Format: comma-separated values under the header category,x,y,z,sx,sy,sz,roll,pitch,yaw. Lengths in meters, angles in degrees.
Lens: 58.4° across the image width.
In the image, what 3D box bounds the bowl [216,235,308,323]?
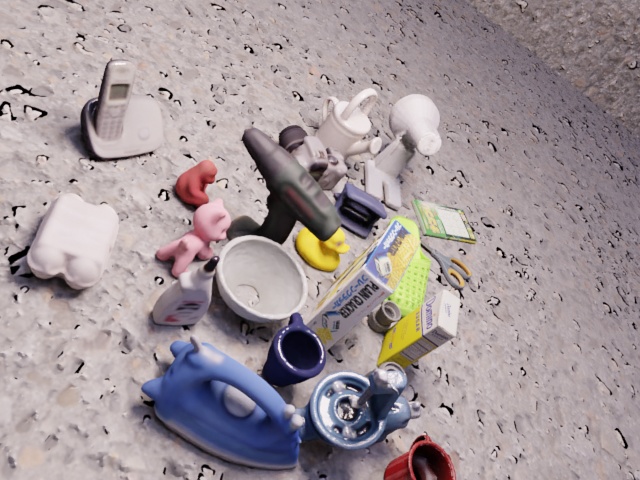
category,x,y,z,sx,sy,sz,roll,pitch,yaw
bowl,-0.109,0.079,0.983,0.168,0.074,0.167,21,45,-22

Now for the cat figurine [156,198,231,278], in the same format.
category,x,y,z,sx,sy,sz,roll,pitch,yaw
cat figurine,-0.199,-0.013,0.960,0.067,0.117,0.128,43,41,2

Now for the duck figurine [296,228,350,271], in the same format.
category,x,y,z,sx,sy,sz,roll,pitch,yaw
duck figurine,0.010,0.004,1.128,0.105,0.086,0.077,36,41,-6

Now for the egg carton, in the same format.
category,x,y,z,sx,sy,sz,roll,pitch,yaw
egg carton,-0.365,0.001,0.858,0.107,0.069,0.150,21,45,-22

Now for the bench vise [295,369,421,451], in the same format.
category,x,y,z,sx,sy,sz,roll,pitch,yaw
bench vise,0.079,0.241,0.877,0.208,0.219,0.121,-8,61,-41

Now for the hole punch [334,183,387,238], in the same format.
category,x,y,z,sx,sy,sz,roll,pitch,yaw
hole punch,0.090,-0.079,1.256,0.109,0.091,0.101,30,42,-13

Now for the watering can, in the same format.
category,x,y,z,sx,sy,sz,roll,pitch,yaw
watering can,0.074,-0.269,1.327,0.173,0.193,0.101,39,41,-3

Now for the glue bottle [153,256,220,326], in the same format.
category,x,y,z,sx,sy,sz,roll,pitch,yaw
glue bottle,-0.188,0.073,0.853,0.078,0.173,0.037,1,55,-36

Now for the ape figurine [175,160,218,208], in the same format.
category,x,y,z,sx,sy,sz,roll,pitch,yaw
ape figurine,-0.217,-0.109,1.047,0.076,0.092,0.078,31,42,-11

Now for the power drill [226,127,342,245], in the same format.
category,x,y,z,sx,sy,sz,roll,pitch,yaw
power drill,-0.082,-0.061,1.021,0.230,0.208,0.076,39,41,-3

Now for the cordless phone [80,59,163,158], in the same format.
category,x,y,z,sx,sy,sz,roll,pitch,yaw
cordless phone,-0.330,-0.234,0.998,0.148,0.184,0.094,-23,71,-46

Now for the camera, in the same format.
category,x,y,z,sx,sy,sz,roll,pitch,yaw
camera,-0.024,-0.189,1.256,0.144,0.100,0.136,-3,57,-38

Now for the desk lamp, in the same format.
category,x,y,z,sx,sy,sz,roll,pitch,yaw
desk lamp,0.206,-0.217,1.369,0.118,0.213,0.203,21,45,-21

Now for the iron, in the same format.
category,x,y,z,sx,sy,sz,roll,pitch,yaw
iron,-0.108,0.229,0.805,0.258,0.141,0.119,35,42,-8

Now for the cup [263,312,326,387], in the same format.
category,x,y,z,sx,sy,sz,roll,pitch,yaw
cup,-0.052,0.184,0.921,0.092,0.094,0.117,15,48,-27
